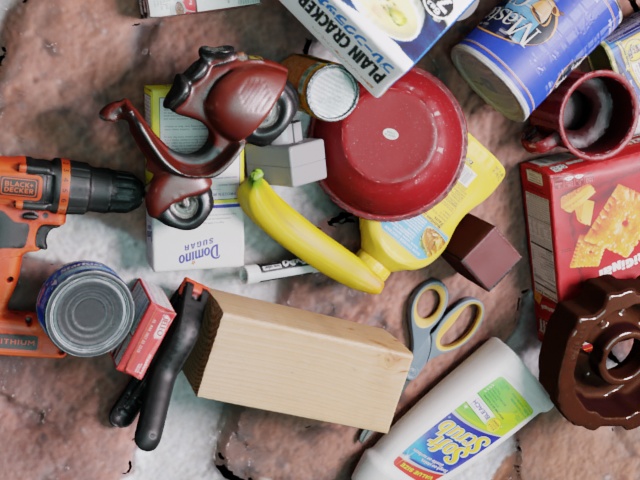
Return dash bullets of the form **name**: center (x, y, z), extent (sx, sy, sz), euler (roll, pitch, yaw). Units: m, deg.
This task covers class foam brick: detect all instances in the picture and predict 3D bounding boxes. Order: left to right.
- **foam brick**: center (0.163, 0.011, 1.120), extent (0.051, 0.078, 0.053), euler (-46, 114, -3)

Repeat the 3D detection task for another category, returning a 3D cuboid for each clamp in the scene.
- **clamp**: center (-0.151, 0.122, 1.031), extent (0.039, 0.120, 0.171), euler (24, 92, -29)

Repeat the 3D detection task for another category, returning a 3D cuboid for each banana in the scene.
- **banana**: center (-0.018, -0.005, 1.042), extent (0.197, 0.070, 0.037), euler (40, 81, -32)

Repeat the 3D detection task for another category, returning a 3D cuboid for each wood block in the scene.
- **wood block**: center (-0.025, 0.122, 1.083), extent (0.205, 0.090, 0.091), euler (14, 99, -21)

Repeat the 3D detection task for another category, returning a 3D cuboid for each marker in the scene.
- **marker**: center (-0.025, 0.028, 1.079), extent (0.120, 0.020, 0.020), euler (-8, 106, -34)

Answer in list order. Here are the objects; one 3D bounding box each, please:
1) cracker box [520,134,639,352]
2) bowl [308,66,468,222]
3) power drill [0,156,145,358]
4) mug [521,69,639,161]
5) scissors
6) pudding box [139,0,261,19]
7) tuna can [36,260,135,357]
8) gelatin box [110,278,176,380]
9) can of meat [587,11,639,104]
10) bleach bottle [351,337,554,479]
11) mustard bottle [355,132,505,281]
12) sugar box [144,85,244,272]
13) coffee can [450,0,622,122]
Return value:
- **cracker box**: center (0.316, 0.004, 1.169), extent (0.164, 0.072, 0.214), euler (-14, 108, -14)
- **bowl**: center (0.067, -0.099, 1.042), extent (0.162, 0.055, 0.162), euler (0, 89, 2)
- **power drill**: center (-0.264, 0.014, 1.001), extent (0.184, 0.057, 0.188), euler (6, 100, -18)
- **mug**: center (0.261, -0.127, 1.113), extent (0.117, 0.082, 0.093), euler (-37, 111, -6)
- **scissors**: center (0.092, 0.123, 1.159), extent (0.201, 0.016, 0.096), euler (-41, 110, -4)
- **pudding box**: center (-0.115, -0.256, 0.988), extent (0.113, 0.039, 0.090), euler (-12, 106, -16)
- **tuna can**: center (-0.215, 0.064, 0.983), extent (0.086, 0.034, 0.086), euler (-7, 106, -24)
- **gelatin box**: center (-0.173, 0.084, 1.027), extent (0.030, 0.089, 0.073), euler (27, 94, -23)
- **can of meat**: center (0.340, -0.188, 1.137), extent (0.084, 0.057, 0.102), euler (-29, 110, -7)
- **bleach bottle**: center (0.131, 0.224, 1.172), extent (0.251, 0.068, 0.102), euler (-41, 111, -1)
- **mustard bottle**: center (0.097, -0.027, 1.100), extent (0.096, 0.058, 0.191), euler (39, 90, -20)
- **sugar box**: center (-0.121, -0.060, 1.032), extent (0.093, 0.048, 0.176), euler (-3, 107, -19)
- **coffee can**: center (0.216, -0.203, 1.069), extent (0.140, 0.103, 0.102), euler (-45, 112, -3)
